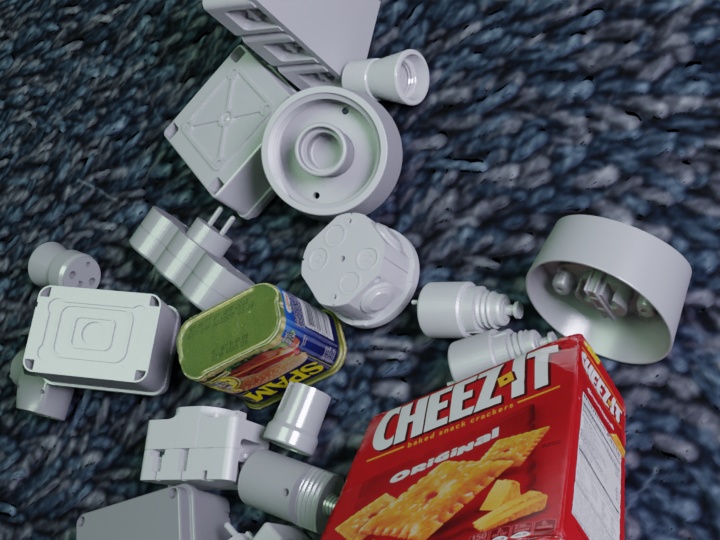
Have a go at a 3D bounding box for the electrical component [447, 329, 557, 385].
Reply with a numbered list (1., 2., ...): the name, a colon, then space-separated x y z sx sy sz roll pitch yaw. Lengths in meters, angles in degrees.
1. electrical component: 0.096 0.059 0.729 0.078 0.040 0.040 -21 60 25

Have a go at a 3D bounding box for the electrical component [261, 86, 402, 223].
1. electrical component: -0.024 -0.091 0.833 0.108 0.060 0.108 0 92 10

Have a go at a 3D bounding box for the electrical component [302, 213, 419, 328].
1. electrical component: 0.000 0.000 0.813 0.080 0.051 0.080 -14 63 29

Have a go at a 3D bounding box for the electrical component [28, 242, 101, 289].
1. electrical component: -0.276 0.001 1.004 0.055 0.045 0.045 18 81 37

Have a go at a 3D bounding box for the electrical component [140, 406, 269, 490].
1. electrical component: -0.119 0.139 0.835 0.089 0.050 0.055 -7 67 32

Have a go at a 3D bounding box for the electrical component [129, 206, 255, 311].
1. electrical component: -0.133 -0.020 0.911 0.138 0.052 0.073 37 93 39

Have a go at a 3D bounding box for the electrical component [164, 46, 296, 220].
1. electrical component: -0.098 -0.119 0.927 0.108 0.056 0.108 -47 52 8

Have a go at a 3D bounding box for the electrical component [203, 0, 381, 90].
1. electrical component: -0.055 -0.218 0.880 0.062 0.150 0.089 3 72 34

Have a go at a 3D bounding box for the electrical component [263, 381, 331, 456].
1. electrical component: -0.046 0.111 0.805 0.040 0.040 0.046 10 72 37

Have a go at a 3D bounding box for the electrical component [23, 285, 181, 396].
1. electrical component: -0.215 0.060 0.907 0.113 0.057 0.078 4 72 12

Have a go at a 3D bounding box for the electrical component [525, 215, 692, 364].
1. electrical component: 0.156 0.010 0.676 0.099 0.099 0.064 15 73 38

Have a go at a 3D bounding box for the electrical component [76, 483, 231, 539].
1. electrical component: -0.159 0.215 0.825 0.113 0.057 0.078 -21 60 26

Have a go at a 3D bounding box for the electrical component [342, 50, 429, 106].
1. electrical component: 0.018 -0.155 0.875 0.065 0.044 0.044 5 73 40

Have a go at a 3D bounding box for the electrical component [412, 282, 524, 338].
1. electrical component: 0.077 0.028 0.756 0.078 0.040 0.040 -1 70 34

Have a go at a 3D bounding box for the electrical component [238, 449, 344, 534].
1. electrical component: -0.044 0.161 0.779 0.081 0.043 0.043 11 77 37

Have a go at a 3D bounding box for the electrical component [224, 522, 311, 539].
1. electrical component: -0.080 0.214 0.773 0.076 0.047 0.083 39 94 33

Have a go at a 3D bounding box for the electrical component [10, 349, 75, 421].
1. electrical component: -0.289 0.091 0.975 0.079 0.043 0.077 4 73 35
